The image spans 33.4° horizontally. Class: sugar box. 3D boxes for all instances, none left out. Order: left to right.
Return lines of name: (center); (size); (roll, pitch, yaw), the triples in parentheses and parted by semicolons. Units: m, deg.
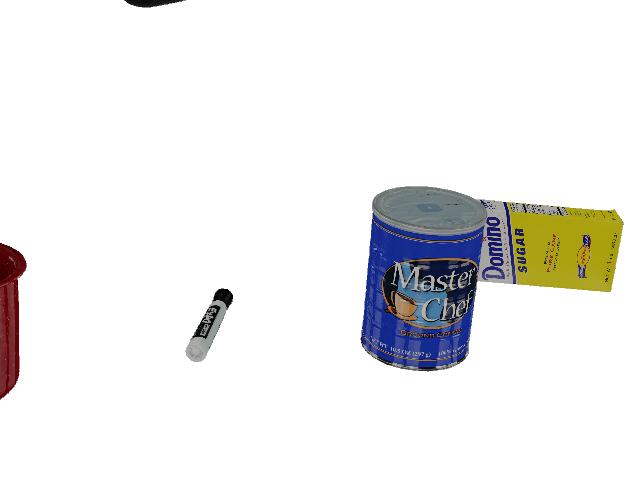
sugar box: (0.258, 0.006, 1.256); (0.176, 0.093, 0.048); (3, 21, -1)

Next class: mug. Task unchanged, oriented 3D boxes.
mug: (-0.233, 0.055, 0.638); (0.093, 0.081, 0.117); (20, 26, 35)

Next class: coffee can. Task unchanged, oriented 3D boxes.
coffee can: (0.093, 0.033, 0.975); (0.103, 0.140, 0.103); (3, 23, -2)

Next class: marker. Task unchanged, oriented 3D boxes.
marker: (-0.103, 0.077, 1.007); (0.020, 0.020, 0.121); (0, 23, 9)

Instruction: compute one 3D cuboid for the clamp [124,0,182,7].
clamp: (-0.022, -0.150, 0.558); (0.171, 0.039, 0.120); (4, 42, 10)
